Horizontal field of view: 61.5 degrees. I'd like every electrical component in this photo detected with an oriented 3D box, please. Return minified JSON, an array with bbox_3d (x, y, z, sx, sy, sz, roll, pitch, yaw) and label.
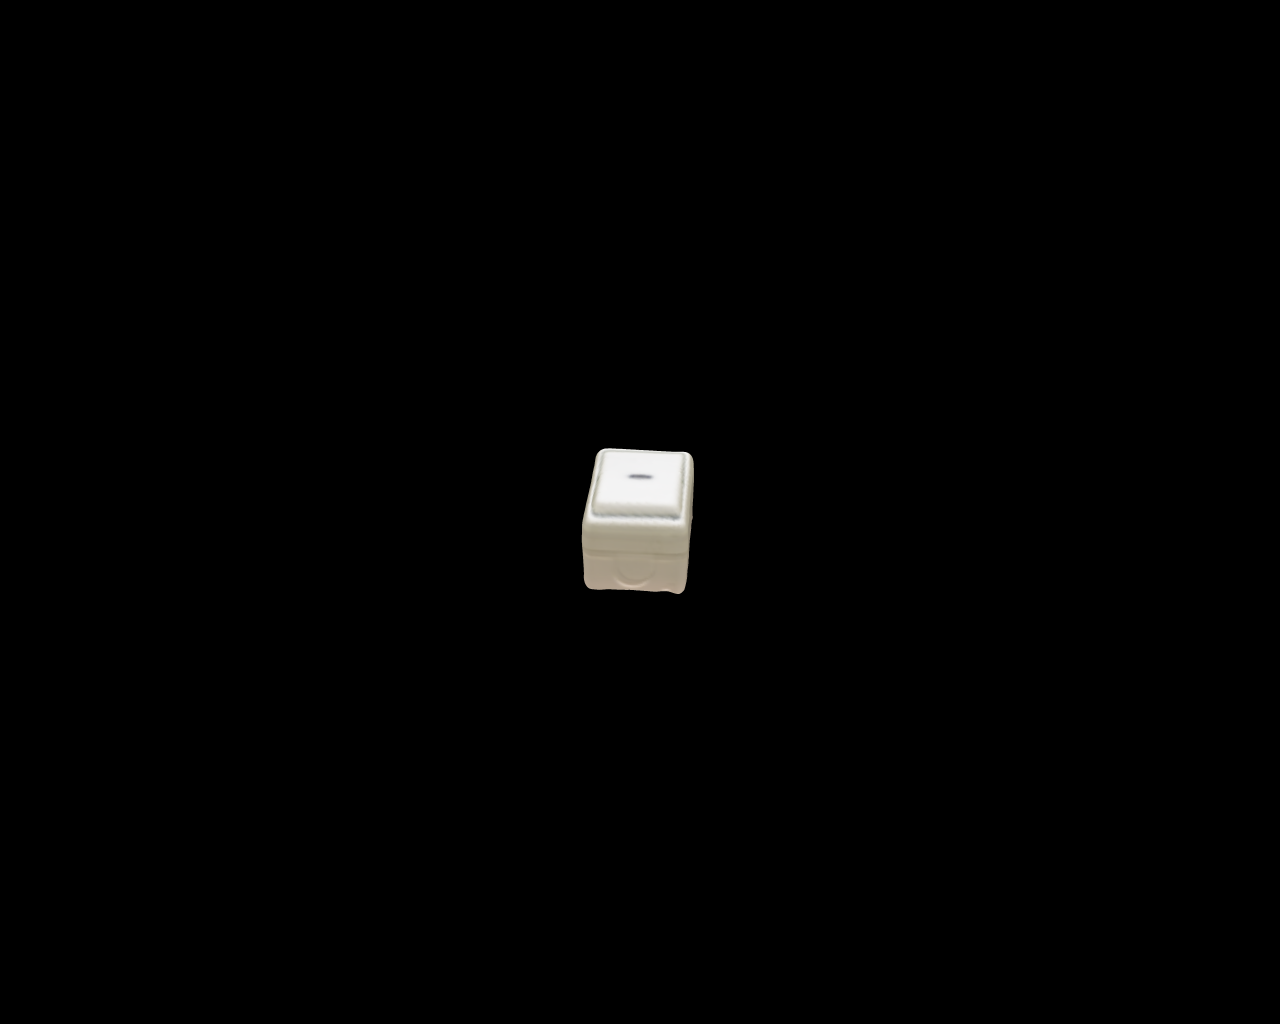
[{"bbox_3d":[0.001,-0.003,0.650,0.062,0.061,0.096,3,37,4],"label":"electrical component"}]
